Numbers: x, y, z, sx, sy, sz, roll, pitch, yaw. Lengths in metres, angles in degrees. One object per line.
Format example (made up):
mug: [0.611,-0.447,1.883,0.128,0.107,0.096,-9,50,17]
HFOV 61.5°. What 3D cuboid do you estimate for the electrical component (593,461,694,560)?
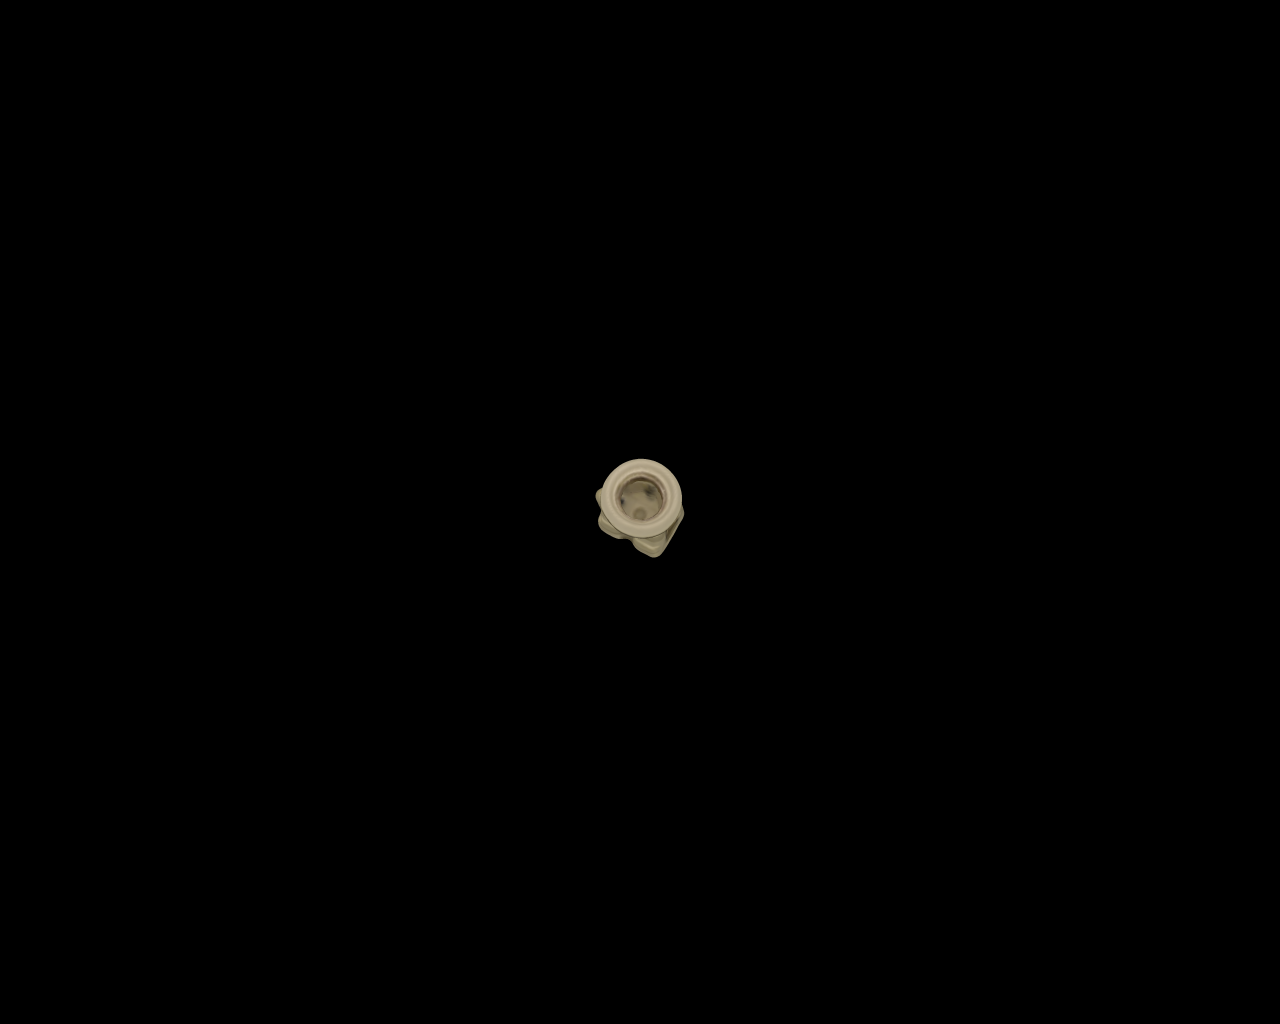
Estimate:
electrical component: [0.001,-0.003,0.650,0.066,0.048,0.055,27,-14,7]
